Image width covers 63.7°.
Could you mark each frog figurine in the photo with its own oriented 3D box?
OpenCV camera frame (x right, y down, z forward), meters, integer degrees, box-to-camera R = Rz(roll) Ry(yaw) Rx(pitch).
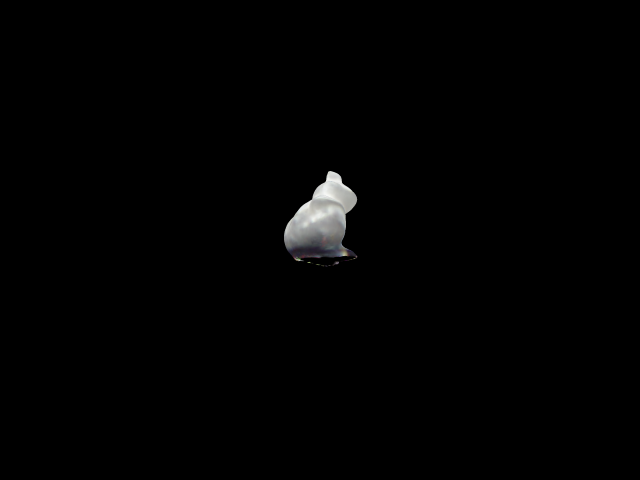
[{"bbox_3d":[0.003,-0.043,0.850,0.123,0.161,0.136,1,-14,-5],"label":"frog figurine"}]
